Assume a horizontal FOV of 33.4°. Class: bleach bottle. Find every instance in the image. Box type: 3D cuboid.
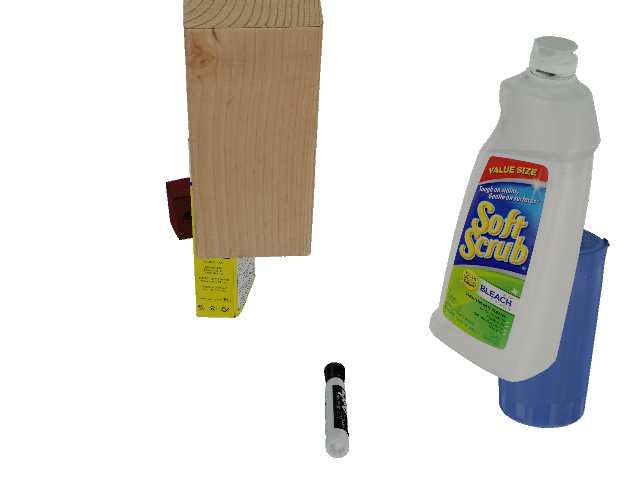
[{"bbox_3d":[0.142,-0.025,0.768,0.067,0.251,0.103,-21,39,-35],"label":"bleach bottle"}]

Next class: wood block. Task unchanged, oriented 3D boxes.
[{"bbox_3d":[-0.050,-0.091,0.775,0.090,0.206,0.090,-1,44,-4],"label":"wood block"}]

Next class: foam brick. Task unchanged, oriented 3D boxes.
[{"bbox_3d":[-0.131,-0.040,1.201,0.078,0.053,0.051,-11,29,-12],"label":"foam brick"}]

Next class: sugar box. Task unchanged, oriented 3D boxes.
[{"bbox_3d":[-0.090,-0.026,0.982,0.048,0.176,0.093,1,25,8],"label":"sugar box"}]

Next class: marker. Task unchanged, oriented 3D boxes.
[{"bbox_3d":[0.013,0.139,0.901,0.020,0.020,0.121,0,26,0],"label":"marker"}]

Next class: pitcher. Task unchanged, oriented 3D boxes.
[{"bbox_3d":[0.272,0.106,1.326,0.149,0.243,0.144,6,19,18],"label":"pitcher"}]
